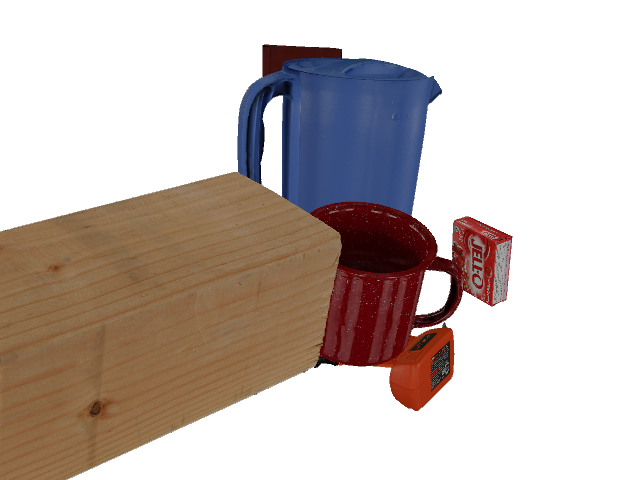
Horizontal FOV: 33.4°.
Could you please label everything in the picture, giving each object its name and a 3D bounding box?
[{"bbox_3d":[0.192,0.024,1.283,0.030,0.089,0.073,-19,33,-32],"label":"gelatin box"},{"bbox_3d":[0.014,-0.040,0.957,0.149,0.243,0.144,10,17,18],"label":"pitcher"},{"bbox_3d":[-0.096,0.040,0.539,0.090,0.091,0.205,32,34,34],"label":"wood block"},{"bbox_3d":[0.024,0.116,1.050,0.188,0.057,0.184,9,22,28],"label":"power drill"},{"bbox_3d":[0.039,0.032,0.731,0.117,0.081,0.093,4,32,-6],"label":"mug"},{"bbox_3d":[-0.020,-0.176,1.113,0.078,0.051,0.053,1,11,-10],"label":"foam brick"}]
